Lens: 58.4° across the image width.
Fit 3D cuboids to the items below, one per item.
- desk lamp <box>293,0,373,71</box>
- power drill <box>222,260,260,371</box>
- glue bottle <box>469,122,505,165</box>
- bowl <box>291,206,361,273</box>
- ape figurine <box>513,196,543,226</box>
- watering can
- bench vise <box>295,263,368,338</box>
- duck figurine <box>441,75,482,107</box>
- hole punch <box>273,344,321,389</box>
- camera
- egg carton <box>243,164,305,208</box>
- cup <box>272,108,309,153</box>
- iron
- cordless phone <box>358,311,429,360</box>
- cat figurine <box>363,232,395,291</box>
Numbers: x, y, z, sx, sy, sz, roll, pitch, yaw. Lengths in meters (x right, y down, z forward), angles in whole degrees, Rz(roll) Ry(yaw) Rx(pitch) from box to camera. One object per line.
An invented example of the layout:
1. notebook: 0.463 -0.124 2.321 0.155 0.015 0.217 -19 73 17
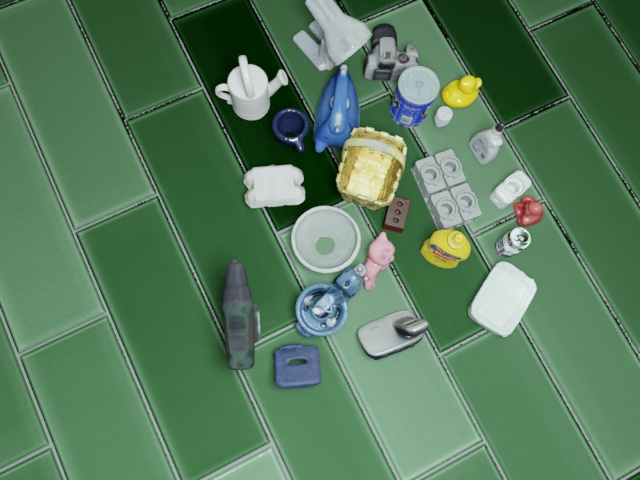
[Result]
1. desk lamp: 0.026 -0.519 1.450 0.118 0.213 0.203 -41 82 -11
2. power drill: -0.178 0.174 1.277 0.075 0.208 0.229 -5 77 -4
3. glue bottle: 0.425 -0.251 1.429 0.037 0.173 0.078 -26 79 -8
4. bowl: 0.013 0.005 1.397 0.167 0.075 0.167 1 77 -3
5. ape figurine: 0.528 -0.074 1.435 0.076 0.092 0.078 31 77 5
6. watering can: -0.170 -0.387 1.418 0.173 0.194 0.101 -31 80 -9
7. bench vise: 0.021 0.123 1.295 0.121 0.220 0.207 26 77 4
8. duck figurine: 0.375 -0.399 1.506 0.104 0.086 0.077 -15 78 -6
9. hole punch: -0.054 0.290 1.317 0.108 0.091 0.101 -5 77 -4
10. camera: 0.188 -0.503 1.513 0.143 0.101 0.137 0 77 -3
11. egg carton: -0.113 -0.133 1.425 0.150 0.069 0.107 -6 77 -4
12. cup: -0.068 -0.262 1.445 0.092 0.095 0.117 -24 79 -8
13. iron: 0.049 -0.352 1.448 0.118 0.141 0.258 5 76 -2
14. cordless phone: 0.169 0.212 1.300 0.147 0.185 0.094 -24 79 -8
15. cat figurine: 0.135 0.050 1.371 0.067 0.118 0.128 32 77 5
